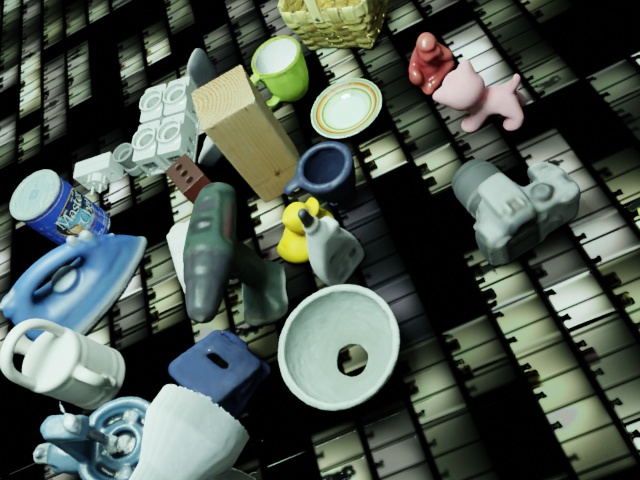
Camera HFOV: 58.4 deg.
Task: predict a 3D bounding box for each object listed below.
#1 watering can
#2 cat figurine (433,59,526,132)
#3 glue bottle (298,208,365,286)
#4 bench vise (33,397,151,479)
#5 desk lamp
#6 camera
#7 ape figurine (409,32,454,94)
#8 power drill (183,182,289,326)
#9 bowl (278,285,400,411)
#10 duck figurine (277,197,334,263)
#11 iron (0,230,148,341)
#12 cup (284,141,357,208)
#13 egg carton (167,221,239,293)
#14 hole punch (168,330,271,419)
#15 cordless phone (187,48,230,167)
[{"bbox_3d":[-0.397,0.182,0.853,0.172,0.195,0.101,-9,59,19],"label":"watering can"},{"bbox_3d":[0.239,-0.221,0.858,0.127,0.118,0.067,-2,62,22],"label":"cat figurine"},{"bbox_3d":[0.007,0.003,0.795,0.037,0.174,0.078,33,79,34],"label":"glue bottle"},{"bbox_3d":[-0.299,0.276,0.742,0.207,0.220,0.121,-27,55,7],"label":"bench vise"},{"bbox_3d":[-0.151,0.294,0.673,0.117,0.214,0.203,11,67,28],"label":"desk lamp"},{"bbox_3d":[0.251,-0.062,0.773,0.143,0.101,0.136,-34,55,2],"label":"camera"},{"bbox_3d":[0.179,-0.301,0.944,0.077,0.092,0.076,-14,58,16],"label":"ape figurine"},{"bbox_3d":[-0.120,0.042,0.806,0.075,0.209,0.229,-18,57,13],"label":"power drill"},{"bbox_3d":[0.033,0.148,0.762,0.167,0.075,0.167,-10,59,18],"label":"bowl"},{"bbox_3d":[-0.031,-0.020,0.878,0.104,0.086,0.077,-46,55,-6],"label":"duck figurine"},{"bbox_3d":[-0.423,0.061,0.965,0.118,0.142,0.258,36,80,34],"label":"iron"},{"bbox_3d":[0.009,-0.085,0.893,0.117,0.095,0.091,-30,55,5],"label":"cup"},{"bbox_3d":[-0.185,0.021,0.931,0.107,0.070,0.150,-31,55,4],"label":"egg carton"},{"bbox_3d":[-0.142,0.181,0.808,0.108,0.091,0.101,28,76,33],"label":"hole punch"},{"bbox_3d":[-0.195,-0.229,1.006,0.094,0.185,0.147,2,63,24],"label":"cordless phone"}]
